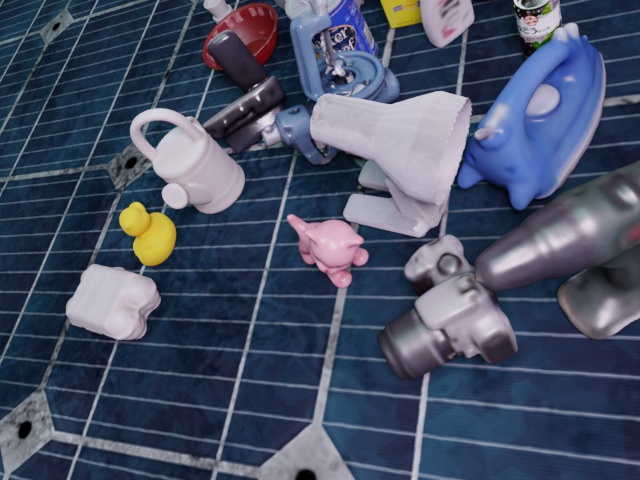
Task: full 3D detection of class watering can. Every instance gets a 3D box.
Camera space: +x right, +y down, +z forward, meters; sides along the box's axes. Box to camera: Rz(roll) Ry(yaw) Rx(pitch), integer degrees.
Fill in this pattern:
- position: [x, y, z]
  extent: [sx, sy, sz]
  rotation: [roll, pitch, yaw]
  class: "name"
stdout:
- position: [-0.205, -0.124, 0.876]
  extent: [0.101, 0.195, 0.172]
  rotation: [-35, 52, 6]
  class: "watering can"

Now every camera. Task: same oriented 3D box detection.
- position: [0.125, 0.082, 0.636]
  extent: [0.136, 0.101, 0.143]
  rotation: [-32, 52, 8]
  class: "camera"

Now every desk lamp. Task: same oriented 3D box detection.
- position: [0.090, -0.091, 0.685]
  extent: [0.202, 0.214, 0.118]
  rotation: [13, 69, 33]
  class: "desk lamp"

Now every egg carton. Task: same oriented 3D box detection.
- position: [-0.321, 0.096, 0.889]
  extent: [0.149, 0.070, 0.107]
  rotation: [7, 66, 32]
  class: "egg carton"

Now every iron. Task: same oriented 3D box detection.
- position: [0.263, -0.171, 0.685]
  extent: [0.118, 0.142, 0.258]
  rotation: [29, 78, 37]
  class: "iron"

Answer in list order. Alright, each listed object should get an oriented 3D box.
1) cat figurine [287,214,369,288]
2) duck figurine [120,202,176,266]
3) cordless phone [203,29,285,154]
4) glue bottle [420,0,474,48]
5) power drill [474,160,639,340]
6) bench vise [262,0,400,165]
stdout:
- position: [0.007, 0.003, 0.736]
  extent: [0.127, 0.118, 0.067]
  rotation: [33, 81, 38]
  class: "cat figurine"
- position: [-0.286, -0.015, 0.925]
  extent: [0.077, 0.086, 0.104]
  rotation: [-25, 53, 13]
  class: "duck figurine"
- position: [-0.146, -0.242, 0.920]
  extent: [0.147, 0.186, 0.094]
  rotation: [-35, 52, 6]
  class: "cordless phone"
- position: [0.171, -0.366, 0.829]
  extent: [0.078, 0.174, 0.037]
  rotation: [-42, 51, 0]
  class: "glue bottle"
- position: [0.263, 0.014, 0.532]
  extent: [0.229, 0.209, 0.075]
  rotation: [-34, 52, 7]
  class: "power drill"
- position: [0.001, -0.213, 0.801]
  extent: [0.121, 0.220, 0.207]
  rotation: [35, 82, 38]
  class: "bench vise"
